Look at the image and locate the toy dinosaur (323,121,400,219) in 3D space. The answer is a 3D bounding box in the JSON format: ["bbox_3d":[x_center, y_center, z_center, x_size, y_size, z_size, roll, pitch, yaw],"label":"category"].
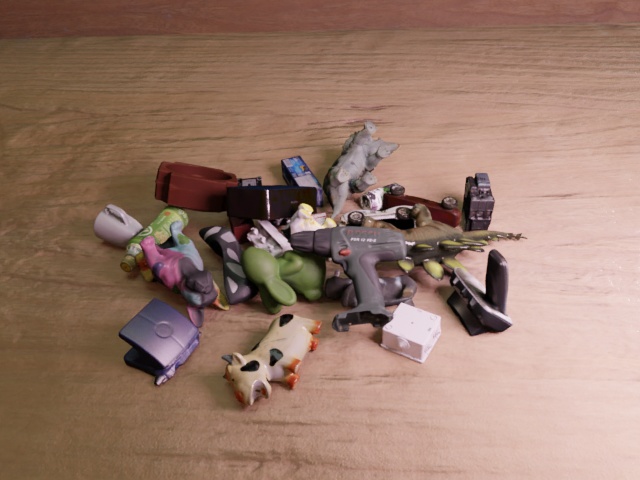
[{"bbox_3d":[0.077,-0.177,1.443,0.131,0.192,0.405,42,59,-5],"label":"toy dinosaur"}]

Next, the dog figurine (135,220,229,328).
[{"bbox_3d":[-0.289,0.085,1.133,0.108,0.191,0.219,-29,77,-35],"label":"dog figurine"}]

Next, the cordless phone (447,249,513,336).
[{"bbox_3d":[0.307,0.077,1.023,0.089,0.184,0.147,-15,38,-9],"label":"cordless phone"}]

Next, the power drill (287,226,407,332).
[{"bbox_3d":[0.054,0.067,1.022,0.232,0.085,0.207,-6,55,5],"label":"power drill"}]

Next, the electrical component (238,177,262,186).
[{"bbox_3d":[-0.189,-0.122,1.449,0.075,0.047,0.119,-5,34,-2],"label":"electrical component"}]

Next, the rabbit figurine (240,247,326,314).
[{"bbox_3d":[-0.084,0.070,1.107,0.170,0.121,0.159,8,65,-26],"label":"rabbit figurine"}]

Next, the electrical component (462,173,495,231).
[{"bbox_3d":[0.381,-0.091,1.293,0.058,0.134,0.115,1,38,5],"label":"electrical component"}]

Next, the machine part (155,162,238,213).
[{"bbox_3d":[-0.317,-0.136,1.381,0.201,0.087,0.201,7,15,-15],"label":"machine part"}]

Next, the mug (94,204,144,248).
[{"bbox_3d":[-0.479,-0.033,1.303,0.107,0.109,0.081,24,38,14],"label":"mug"}]

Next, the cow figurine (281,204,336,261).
[{"bbox_3d":[-0.002,-0.002,1.228,0.167,0.098,0.068,33,22,-16],"label":"cow figurine"}]

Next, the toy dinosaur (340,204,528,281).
[{"bbox_3d":[0.249,0.007,1.181,0.471,0.104,0.199,-13,33,-28],"label":"toy dinosaur"}]

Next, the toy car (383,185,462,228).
[{"bbox_3d":[0.250,-0.078,1.322,0.202,0.089,0.053,18,41,28],"label":"toy car"}]

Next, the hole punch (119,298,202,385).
[{"bbox_3d":[-0.299,0.183,1.003,0.116,0.092,0.142,16,36,18],"label":"hole punch"}]

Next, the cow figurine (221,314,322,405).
[{"bbox_3d":[-0.089,0.207,0.955,0.127,0.085,0.195,18,43,17],"label":"cow figurine"}]

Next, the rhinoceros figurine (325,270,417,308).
[{"bbox_3d":[0.104,0.101,1.097,0.190,0.073,0.112,-1,37,2],"label":"rhinoceros figurine"}]

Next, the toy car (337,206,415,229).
[{"bbox_3d":[0.141,-0.039,1.287,0.202,0.073,0.056,-5,39,-4],"label":"toy car"}]

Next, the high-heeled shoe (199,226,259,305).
[{"bbox_3d":[-0.218,0.056,1.184,0.249,0.086,0.145,21,51,33],"label":"high-heeled shoe"}]

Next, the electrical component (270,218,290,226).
[{"bbox_3d":[-0.112,-0.047,1.339,0.063,0.021,0.094,-3,5,-26],"label":"electrical component"}]

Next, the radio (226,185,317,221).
[{"bbox_3d":[-0.114,-0.093,1.289,0.131,0.073,0.229,5,8,28],"label":"radio"}]

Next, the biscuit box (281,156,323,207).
[{"bbox_3d":[-0.052,-0.160,1.478,0.059,0.062,0.203,-14,37,-13],"label":"biscuit box"}]
